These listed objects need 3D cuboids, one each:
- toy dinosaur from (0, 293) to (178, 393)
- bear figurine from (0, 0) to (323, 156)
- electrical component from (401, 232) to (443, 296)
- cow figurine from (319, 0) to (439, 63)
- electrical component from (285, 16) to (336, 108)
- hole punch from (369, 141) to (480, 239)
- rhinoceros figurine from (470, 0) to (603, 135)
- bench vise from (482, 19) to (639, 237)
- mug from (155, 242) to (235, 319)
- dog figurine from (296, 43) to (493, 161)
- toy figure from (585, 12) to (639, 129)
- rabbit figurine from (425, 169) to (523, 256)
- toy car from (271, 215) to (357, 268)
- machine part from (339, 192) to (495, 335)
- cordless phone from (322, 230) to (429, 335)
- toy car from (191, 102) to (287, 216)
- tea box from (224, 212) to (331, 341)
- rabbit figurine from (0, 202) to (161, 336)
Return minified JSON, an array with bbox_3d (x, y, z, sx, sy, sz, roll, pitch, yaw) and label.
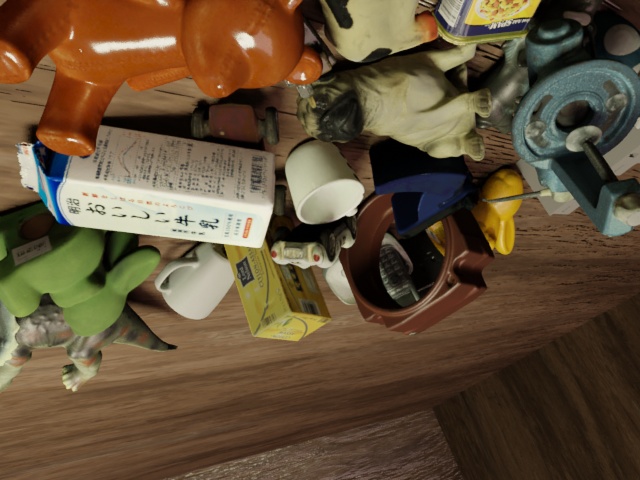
[{"bbox_3d":[-0.343,0.112,0.714,0.404,0.131,0.192,-2,148,-45],"label":"toy dinosaur"},{"bbox_3d":[-0.104,-0.126,0.370,0.196,0.132,0.120,12,155,10],"label":"bear figurine"},{"bbox_3d":[0.190,0.056,0.971,0.115,0.134,0.058,-29,152,9],"label":"electrical component"},{"bbox_3d":[0.021,-0.215,0.415,0.127,0.085,0.194,-26,157,4],"label":"cow figurine"},{"bbox_3d":[-0.020,-0.164,0.464,0.045,0.102,0.078,-37,129,14],"label":"electrical component"},{"bbox_3d":[0.124,-0.081,0.672,0.116,0.142,0.092,-30,117,19],"label":"hole punch"},{"bbox_3d":[0.239,-0.205,0.609,0.112,0.073,0.190,6,145,-25],"label":"rhinoceros figurine"},{"bbox_3d":[0.251,-0.084,0.528,0.129,0.241,0.223,-8,134,3],"label":"bench vise"},{"bbox_3d":[-0.171,0.045,0.758,0.107,0.081,0.109,-47,139,19],"label":"mug"},{"bbox_3d":[0.078,-0.138,0.598,0.191,0.121,0.172,-10,151,8],"label":"dog figurine"},{"bbox_3d":[0.359,-0.193,0.617,0.058,0.154,0.064,3,145,-44],"label":"toy figure"},{"bbox_3d":[0.272,-0.034,0.882,0.173,0.122,0.162,-47,133,-3],"label":"rabbit figurine"},{"bbox_3d":[-0.001,-0.002,0.719,0.074,0.056,0.202,4,-165,17],"label":"toy car"},{"bbox_3d":[0.129,0.019,0.783,0.087,0.201,0.201,14,137,-46],"label":"machine part"},{"bbox_3d":[0.100,0.089,0.910,0.147,0.184,0.088,-31,156,17],"label":"cordless phone"},{"bbox_3d":[-0.085,-0.086,0.599,0.089,0.053,0.202,1,150,1],"label":"toy car"},{"bbox_3d":[-0.062,0.044,0.725,0.068,0.170,0.098,-36,148,22],"label":"tea box"},{"bbox_3d":[-0.273,0.034,0.616,0.159,0.121,0.170,-35,143,-22],"label":"rabbit figurine"}]
